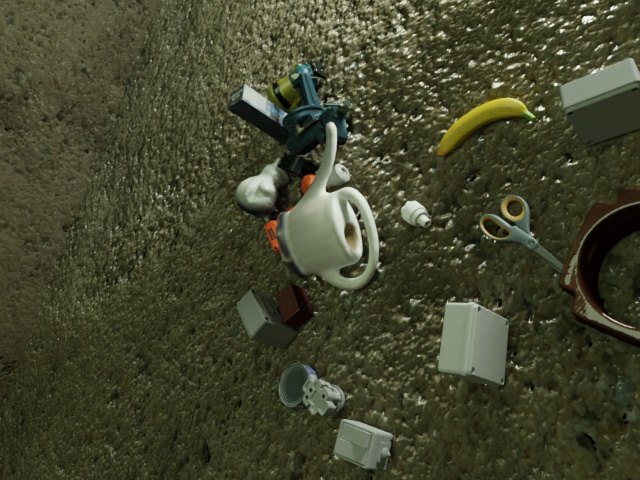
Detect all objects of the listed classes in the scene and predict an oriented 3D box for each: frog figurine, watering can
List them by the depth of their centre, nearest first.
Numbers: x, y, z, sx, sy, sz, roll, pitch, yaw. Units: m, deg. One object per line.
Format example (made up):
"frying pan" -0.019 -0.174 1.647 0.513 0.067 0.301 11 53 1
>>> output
"watering can" 0.003 -0.055 1.098 0.222 0.104 0.350 -20 82 29
"frog figurine" -0.147 -0.144 1.350 0.158 0.122 0.139 -67 21 11
